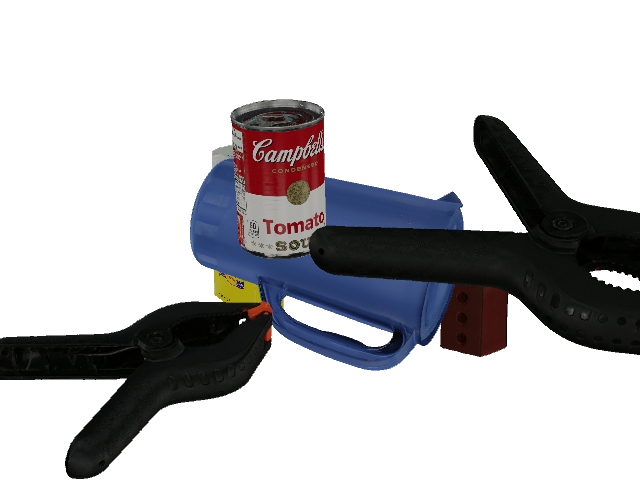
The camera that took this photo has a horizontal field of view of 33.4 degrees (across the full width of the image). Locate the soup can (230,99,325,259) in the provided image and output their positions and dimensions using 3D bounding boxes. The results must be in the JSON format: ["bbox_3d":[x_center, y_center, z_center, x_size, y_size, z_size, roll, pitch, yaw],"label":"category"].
[{"bbox_3d":[-0.030,-0.045,0.786,0.068,0.102,0.068,-1,24,0],"label":"soup can"}]

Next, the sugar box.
[{"bbox_3d":[-0.079,-0.007,1.152,0.048,0.176,0.093,-17,29,-31],"label":"sugar box"}]

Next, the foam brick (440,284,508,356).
[{"bbox_3d":[0.160,0.075,1.106,0.053,0.078,0.051,10,17,40],"label":"foam brick"}]

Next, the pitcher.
[{"bbox_3d":[0.003,0.011,0.985,0.243,0.145,0.149,15,20,17],"label":"pitcher"}]

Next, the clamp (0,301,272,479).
[{"bbox_3d":[-0.094,0.077,0.607,0.171,0.039,0.120,-14,40,-26],"label":"clamp"}]

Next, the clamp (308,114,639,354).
[{"bbox_3d":[0.110,0.008,0.539,0.164,0.036,0.210,-30,46,-32],"label":"clamp"}]
